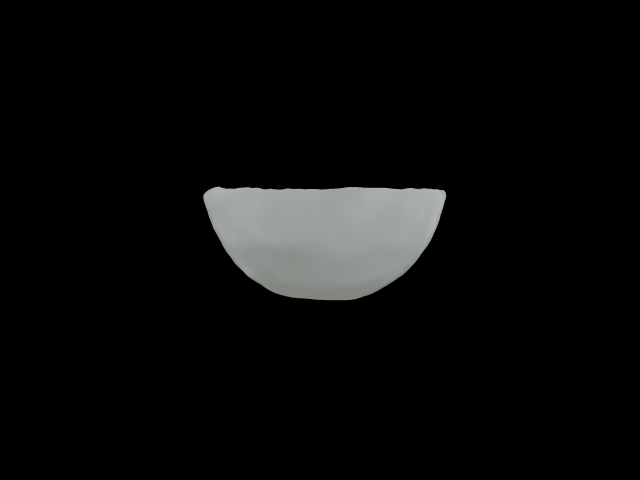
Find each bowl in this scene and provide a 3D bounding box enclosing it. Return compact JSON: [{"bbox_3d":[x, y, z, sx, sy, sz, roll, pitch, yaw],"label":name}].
[{"bbox_3d":[0.004,0.001,0.400,0.167,0.075,0.167,0,3,0],"label":"bowl"}]
